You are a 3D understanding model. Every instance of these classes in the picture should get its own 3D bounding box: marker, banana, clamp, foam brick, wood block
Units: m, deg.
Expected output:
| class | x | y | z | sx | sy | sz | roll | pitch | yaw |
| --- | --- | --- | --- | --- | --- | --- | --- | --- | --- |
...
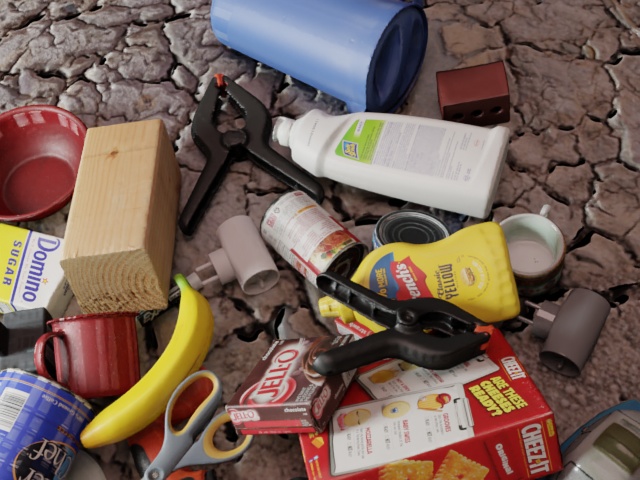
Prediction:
| class | x | y | z | sx | sy | sz | roll | pitch | yaw |
| --- | --- | --- | --- | --- | --- | --- | --- | --- | --- |
| marker | -0.179 | 0.076 | 1.139 | 0.121 | 0.020 | 0.020 | -35 | 60 | -13 |
| banana | -0.153 | 0.124 | 1.030 | 0.070 | 0.037 | 0.197 | 13 | 58 | 28 |
| clamp | 0.071 | 0.088 | 0.971 | 0.171 | 0.039 | 0.120 | 11 | 48 | 4 |
| foam brick | 0.174 | -0.162 | 1.209 | 0.078 | 0.053 | 0.051 | -10 | 58 | 4 |
| wood block | -0.207 | -0.027 | 1.137 | 0.091 | 0.090 | 0.206 | -7 | 44 | 6 |
| clamp | -0.085 | -0.105 | 1.224 | 0.164 | 0.036 | 0.210 | -7 | 59 | -1 |

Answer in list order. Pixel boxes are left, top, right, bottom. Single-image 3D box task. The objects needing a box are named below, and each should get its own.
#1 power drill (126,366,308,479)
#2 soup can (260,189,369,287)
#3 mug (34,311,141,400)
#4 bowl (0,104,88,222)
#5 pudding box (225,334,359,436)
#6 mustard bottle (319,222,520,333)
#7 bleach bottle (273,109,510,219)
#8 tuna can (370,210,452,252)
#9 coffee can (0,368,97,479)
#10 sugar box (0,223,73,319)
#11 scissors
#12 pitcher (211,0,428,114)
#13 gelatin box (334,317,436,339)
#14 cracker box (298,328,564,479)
| class | x | y | z | sx | sy | sz | roll | pitch | yaw |
| --- | --- | --- | --- | --- | --- | --- | --- | --- | --- |
| power drill | -0.109 | 0.216 | 1.020 | 0.184 | 0.057 | 0.188 | -22 | 57 | -9 |
| soup can | -0.007 | 0.001 | 1.129 | 0.068 | 0.068 | 0.102 | -40 | 61 | -15 |
| mug | -0.231 | 0.117 | 1.061 | 0.093 | 0.117 | 0.081 | -13 | 81 | 38 |
| bowl | -0.334 | -0.078 | 1.235 | 0.162 | 0.055 | 0.162 | -4 | 58 | 6 |
| pudding box | -0.022 | 0.133 | 0.984 | 0.090 | 0.039 | 0.113 | -7 | 24 | 28 |
| mustard bottle | 0.093 | 0.047 | 1.044 | 0.192 | 0.058 | 0.096 | -13 | 87 | 9 |
| bleach bottle | 0.073 | -0.100 | 1.168 | 0.251 | 0.068 | 0.102 | 15 | 63 | 12 |
| tuna can | 0.096 | 0.007 | 1.112 | 0.086 | 0.034 | 0.086 | 4 | 40 | -3 |
| coffee can | -0.287 | 0.206 | 1.001 | 0.103 | 0.103 | 0.140 | 14 | 61 | 17 |
| sugar box | -0.354 | 0.030 | 1.179 | 0.176 | 0.048 | 0.093 | 11 | 61 | 17 |
| scissors | -0.130 | 0.218 | 0.976 | 0.096 | 0.016 | 0.201 | 25 | 72 | 2 |
| pitcher | -0.001 | -0.254 | 1.247 | 0.243 | 0.145 | 0.149 | 26 | 50 | 25 |
| gelatin box | 0.072 | 0.082 | 1.089 | 0.089 | 0.030 | 0.073 | 30 | 68 | 24 |
| cracker box | 0.090 | 0.172 | 0.969 | 0.213 | 0.072 | 0.164 | -17 | 24 | -2 |
